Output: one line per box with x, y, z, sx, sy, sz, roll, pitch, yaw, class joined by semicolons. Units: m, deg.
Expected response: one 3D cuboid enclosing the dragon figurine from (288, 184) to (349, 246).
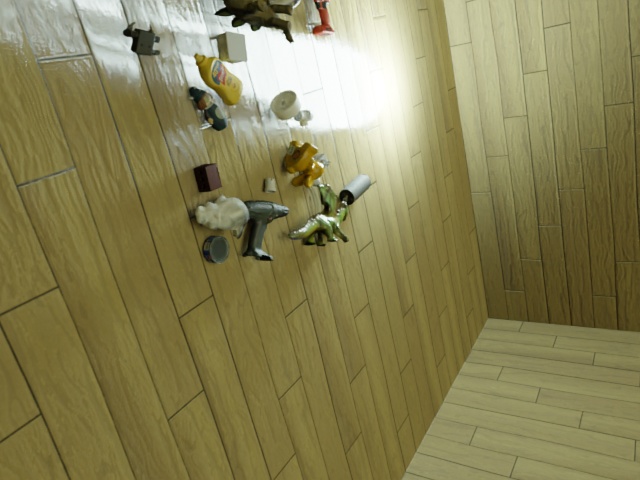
0.006;-0.102;2.023;0.409;0.121;0.245;10;74;-57;dragon figurine

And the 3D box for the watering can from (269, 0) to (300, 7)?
-0.120;-0.949;1.837;0.355;0.104;0.219;-55;143;-39;watering can

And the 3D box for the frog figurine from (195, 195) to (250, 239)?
-0.300;-0.084;1.571;0.158;0.121;0.140;30;32;-41;frog figurine
